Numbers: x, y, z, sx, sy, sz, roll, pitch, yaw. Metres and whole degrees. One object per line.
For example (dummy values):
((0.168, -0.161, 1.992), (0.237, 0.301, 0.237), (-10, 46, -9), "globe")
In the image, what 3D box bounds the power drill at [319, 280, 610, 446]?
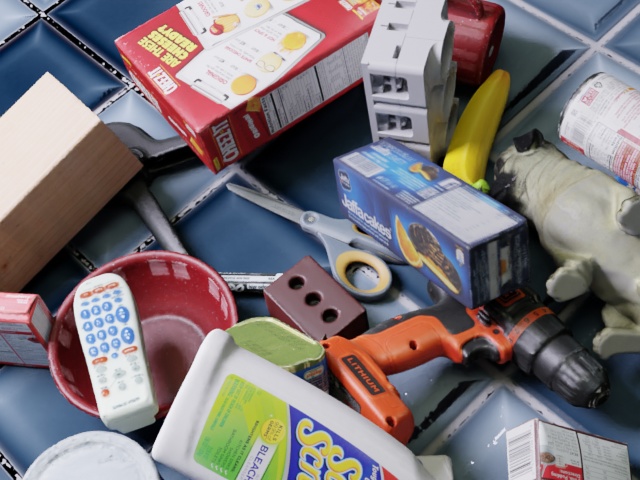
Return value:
((0.105, 0.096, 0.830), (0.187, 0.057, 0.185), (-25, 47, -25), "power drill")

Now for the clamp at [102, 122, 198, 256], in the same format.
((-0.174, -0.056, 1.012), (0.210, 0.036, 0.164), (8, 62, 18), "clamp")

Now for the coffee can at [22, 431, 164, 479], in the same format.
((-0.146, 0.212, 0.766), (0.103, 0.140, 0.103), (-5, 56, 7), "coffee can")

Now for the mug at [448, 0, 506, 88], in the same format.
((0.127, -0.200, 1.011), (0.081, 0.117, 0.093), (18, 60, 15), "mug")

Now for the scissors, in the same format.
((-0.006, 0.001, 0.958), (0.202, 0.016, 0.096), (10, 58, 16), "scissors")

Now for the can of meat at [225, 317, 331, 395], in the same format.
((-0.033, 0.115, 0.821), (0.057, 0.084, 0.102), (-18, 23, -31), "can of meat")

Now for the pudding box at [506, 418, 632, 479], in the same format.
((0.181, 0.192, 0.760), (0.090, 0.039, 0.113), (19, 55, -23), "pudding box")

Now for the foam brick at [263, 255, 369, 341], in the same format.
((-0.002, 0.062, 0.895), (0.053, 0.051, 0.078), (-38, 58, -16), "foam brick")

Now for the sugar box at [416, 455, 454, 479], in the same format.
((0.014, 0.212, 0.796), (0.176, 0.048, 0.093), (-5, 56, 8), "sugar box")

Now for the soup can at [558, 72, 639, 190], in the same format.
((0.252, -0.083, 0.860), (0.068, 0.068, 0.102), (-41, 58, -17), "soup can")

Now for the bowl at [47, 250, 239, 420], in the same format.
((-0.143, 0.090, 0.899), (0.162, 0.055, 0.162), (-5, 56, 7), "bowl")

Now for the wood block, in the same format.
((-0.273, -0.036, 0.962), (0.206, 0.090, 0.091), (-47, 60, -6), "wood block")

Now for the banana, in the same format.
((0.141, -0.079, 0.955), (0.037, 0.070, 0.197), (37, 38, -17), "banana")

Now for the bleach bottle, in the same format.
((0.017, 0.159, 0.733), (0.251, 0.068, 0.102), (25, 89, 1), "bleach bottle")

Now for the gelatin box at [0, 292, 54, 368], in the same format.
((-0.262, 0.076, 0.908), (0.073, 0.089, 0.030), (3, 57, 12), "gelatin box")

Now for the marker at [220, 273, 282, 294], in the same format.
((-0.082, 0.038, 0.945), (0.121, 0.020, 0.020), (1, 57, 11), "marker")

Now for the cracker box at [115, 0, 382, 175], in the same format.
((-0.058, -0.178, 1.004), (0.213, 0.072, 0.164), (-34, 53, -12), "cracker box")
